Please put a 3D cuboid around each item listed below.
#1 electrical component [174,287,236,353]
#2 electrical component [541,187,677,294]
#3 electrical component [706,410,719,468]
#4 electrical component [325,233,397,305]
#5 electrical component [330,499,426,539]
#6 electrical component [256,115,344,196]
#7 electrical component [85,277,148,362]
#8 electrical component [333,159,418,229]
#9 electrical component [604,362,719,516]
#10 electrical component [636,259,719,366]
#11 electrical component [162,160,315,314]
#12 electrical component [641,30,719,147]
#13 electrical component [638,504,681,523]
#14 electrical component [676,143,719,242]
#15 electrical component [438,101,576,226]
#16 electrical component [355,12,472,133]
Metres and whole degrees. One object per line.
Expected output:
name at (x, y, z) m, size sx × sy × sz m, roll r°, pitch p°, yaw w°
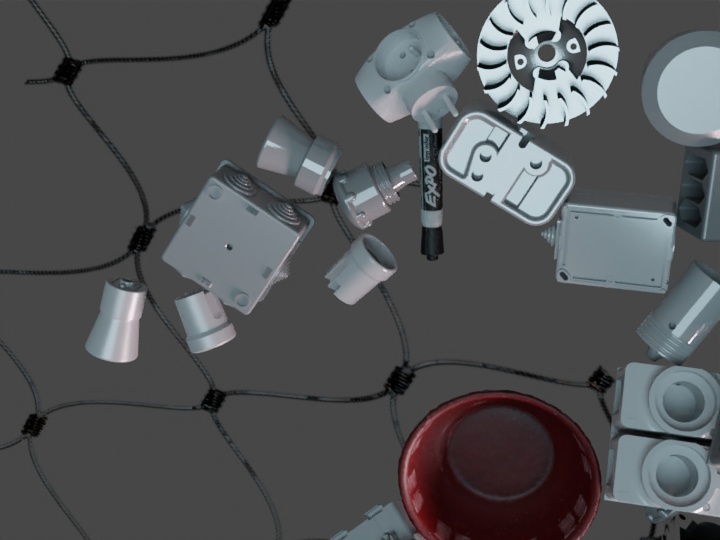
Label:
electrical component at (-0.128, 0.040, 0.885) m, size 0.040 × 0.040 × 0.046 m, roll -18°, pitch 99°, yaw 14°
electrical component at (0.185, -0.025, 0.805) m, size 0.096 × 0.061 × 0.061 m, roll 7°, pitch 110°, yaw 14°
electrical component at (0.327, 0.063, 0.761) m, size 0.105 × 0.060 × 0.186 m, roll 17°, pitch 81°, yaw 7°
electrical component at (0.000, 0.000, 0.851) m, size 0.040 × 0.040 × 0.046 m, roll 44°, pitch 114°, yaw -7°
electrical component at (0.006, 0.250, 0.916) m, size 0.121 × 0.079 × 0.063 m, roll -39°, pitch 69°, yaw 18°
electrical component at (-0.046, -0.087, 0.826) m, size 0.055 × 0.045 × 0.045 m, roll 27°, pitch 110°, yaw -1°
electrical component at (-0.200, 0.039, 0.895) m, size 0.044 × 0.044 × 0.065 m, roll 17°, pitch 105°, yaw 3°
electrical component at (0.013, -0.064, 0.826) m, size 0.062 × 0.048 × 0.048 m, roll -27°, pitch 102°, yaw 8°
electrical component at (0.288, 0.135, 0.815) m, size 0.186 × 0.060 × 0.105 m, roll 7°, pitch 80°, yaw 7°
electrical component at (0.247, 0.037, 0.821) m, size 0.043 × 0.043 × 0.081 m, roll 33°, pitch 110°, yaw -3°
electrical component at (-0.098, -0.025, 0.853) m, size 0.100 × 0.048 × 0.099 m, roll 34°, pitch 110°, yaw -3°
electrical component at (0.239, -0.131, 0.763) m, size 0.080 × 0.051 × 0.080 m, roll 3°, pitch 109°, yaw 8°
electrical component at (0.233, 0.169, 0.868) m, size 0.062 × 0.048 × 0.048 m, roll 43°, pitch 109°, yaw 2°
electrical component at (0.279, -0.057, 0.783) m, size 0.077 × 0.047 × 0.065 m, roll 0°, pitch 107°, yaw -8°
electrical component at (0.109, -0.081, 0.795) m, size 0.095 × 0.059 × 0.053 m, roll 31°, pitch 110°, yaw -2°
electrical component at (0.046, -0.135, 0.784) m, size 0.077 × 0.044 × 0.079 m, roll -37°, pitch 60°, yaw 18°
